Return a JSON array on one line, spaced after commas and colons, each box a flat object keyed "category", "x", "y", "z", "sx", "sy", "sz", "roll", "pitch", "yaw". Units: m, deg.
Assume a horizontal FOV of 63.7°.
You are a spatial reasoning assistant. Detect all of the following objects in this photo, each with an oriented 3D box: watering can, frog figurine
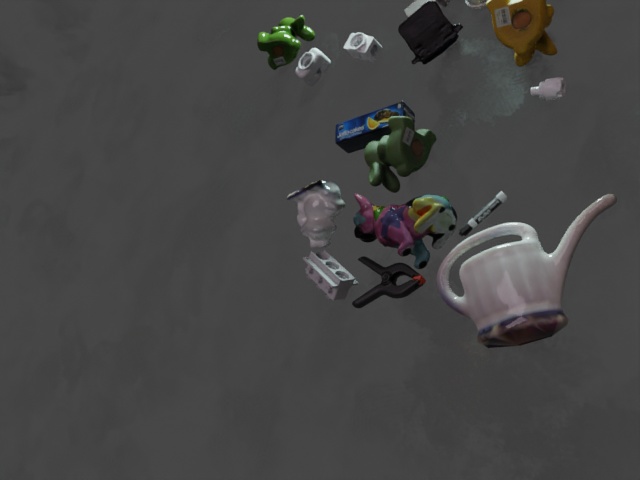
[{"category": "watering can", "x": 0.372, "y": 0.062, "z": 0.912, "sx": 0.344, "sy": 0.103, "sz": 0.229, "roll": -24, "pitch": 58, "yaw": 29}, {"category": "frog figurine", "x": 0.004, "y": -0.065, "z": 1.292, "sx": 0.136, "sy": 0.124, "sz": 0.159, "roll": -23, "pitch": 94, "yaw": 21}]
